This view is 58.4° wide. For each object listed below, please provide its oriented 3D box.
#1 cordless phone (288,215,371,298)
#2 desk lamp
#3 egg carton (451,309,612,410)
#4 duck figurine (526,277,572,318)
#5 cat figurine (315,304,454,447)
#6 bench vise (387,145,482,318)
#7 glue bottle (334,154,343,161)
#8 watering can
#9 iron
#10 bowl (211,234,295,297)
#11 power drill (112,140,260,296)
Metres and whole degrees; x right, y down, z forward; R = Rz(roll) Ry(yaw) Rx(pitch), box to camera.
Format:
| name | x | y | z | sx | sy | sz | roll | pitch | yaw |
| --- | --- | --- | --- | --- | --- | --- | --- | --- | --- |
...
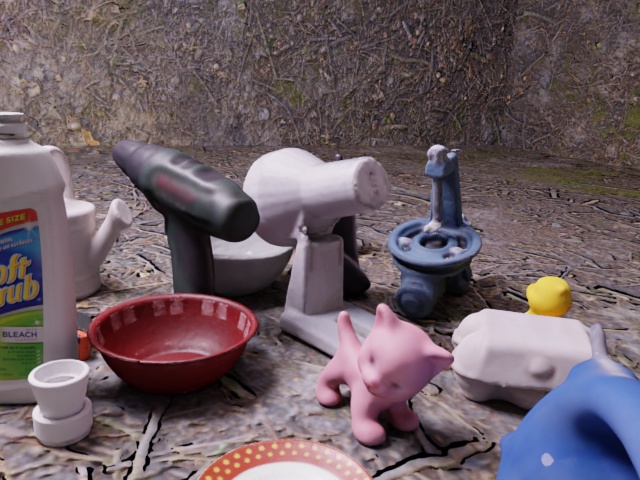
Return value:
| name | x | y | z | sx | sy | sz | roll | pitch | yaw |
| --- | --- | --- | --- | --- | --- | --- | --- | --- | --- |
| cordless phone | 0.013 | -0.021 | 0.810 | 0.094 | 0.185 | 0.147 | -5 | 17 | -25 |
| desk lamp | 0.006 | 0.002 | 0.671 | 0.118 | 0.213 | 0.202 | -11 | 21 | -41 |
| egg carton | 0.204 | 0.118 | 0.558 | 0.150 | 0.069 | 0.107 | 6 | 16 | 11 |
| duck figurine | 0.264 | 0.086 | 0.653 | 0.077 | 0.086 | 0.104 | 1 | 16 | -7 |
| cat figurine | 0.051 | 0.104 | 0.492 | 0.067 | 0.118 | 0.127 | -7 | 18 | -31 |
| bench vise | 0.158 | -0.024 | 0.780 | 0.121 | 0.220 | 0.207 | 6 | 16 | 11 |
| glue bottle | 0.026 | -0.061 | 0.977 | 0.037 | 0.173 | 0.077 | -9 | 20 | -37 |
| watering can | -0.336 | -0.025 | 0.747 | 0.173 | 0.194 | 0.100 | -3 | 17 | -20 |
| iron | 0.167 | 0.153 | 0.292 | 0.118 | 0.141 | 0.258 | 4 | 16 | 5 |
| bowl | -0.120 | 0.034 | 0.796 | 0.167 | 0.075 | 0.167 | 3 | 16 | 0 |
| power drill | -0.167 | -0.004 | 0.672 | 0.228 | 0.208 | 0.076 | 14 | 19 | 35 |
